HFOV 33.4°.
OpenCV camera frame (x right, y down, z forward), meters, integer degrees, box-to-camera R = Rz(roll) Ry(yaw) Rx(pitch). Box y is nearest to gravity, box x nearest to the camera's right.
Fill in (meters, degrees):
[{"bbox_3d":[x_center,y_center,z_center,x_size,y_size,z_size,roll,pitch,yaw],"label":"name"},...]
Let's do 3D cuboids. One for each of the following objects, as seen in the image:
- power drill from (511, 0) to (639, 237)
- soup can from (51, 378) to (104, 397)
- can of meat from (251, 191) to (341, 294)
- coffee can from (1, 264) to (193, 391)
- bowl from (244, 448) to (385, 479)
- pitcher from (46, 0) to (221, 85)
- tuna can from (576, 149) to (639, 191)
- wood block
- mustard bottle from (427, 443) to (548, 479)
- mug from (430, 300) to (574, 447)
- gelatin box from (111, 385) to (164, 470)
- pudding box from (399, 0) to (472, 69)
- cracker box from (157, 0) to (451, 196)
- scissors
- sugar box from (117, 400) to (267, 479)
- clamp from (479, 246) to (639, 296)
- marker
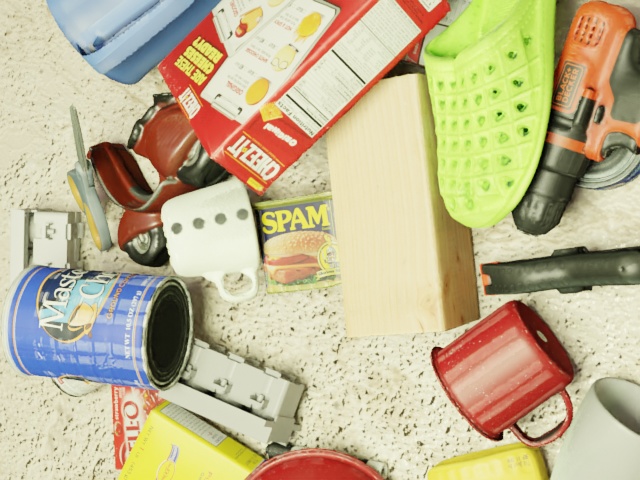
[{"bbox_3d":[0.237,-0.066,0.770,0.188,0.057,0.184,26,106,35],"label":"power drill"},{"bbox_3d":[-0.215,0.108,1.064,0.102,0.068,0.068,-29,79,26],"label":"soup can"},{"bbox_3d":[-0.006,0.001,0.957,0.102,0.057,0.084,-7,92,28],"label":"can of meat"},{"bbox_3d":[-0.198,0.078,0.960,0.140,0.102,0.103,4,94,17],"label":"coffee can"},{"bbox_3d":[-0.005,0.267,0.932,0.162,0.055,0.162,1,105,4],"label":"bowl"},{"bbox_3d":[-0.123,-0.251,0.961,0.243,0.144,0.149,-31,76,22],"label":"pitcher"},{"bbox_3d":[0.220,-0.082,0.846,0.086,0.033,0.086,1,93,28],"label":"tuna can"},{"bbox_3d":[0.069,-0.028,0.896,0.091,0.090,0.206,-7,90,28],"label":"wood block"},{"bbox_3d":[0.159,0.270,0.879,0.096,0.058,0.191,-18,84,21],"label":"mustard bottle"},{"bbox_3d":[0.156,0.112,0.859,0.082,0.093,0.117,-39,81,18],"label":"mug"},{"bbox_3d":[-0.170,0.187,1.065,0.073,0.030,0.089,-1,91,27],"label":"gelatin box"},{"bbox_3d":[0.108,-0.186,0.898,0.114,0.039,0.090,19,100,23],"label":"pudding box"},{"bbox_3d":[-0.018,-0.163,0.869,0.214,0.072,0.164,-44,40,9],"label":"cracker box"},{"bbox_3d":[-0.233,-0.073,1.029,0.096,0.016,0.202,50,155,39],"label":"scissors"},{"bbox_3d":[-0.096,0.236,1.000,0.176,0.048,0.093,30,105,12],"label":"sugar box"},{"bbox_3d":[0.208,0.022,0.834,0.172,0.120,0.039,-5,85,49],"label":"clamp"},{"bbox_3d":[0.004,0.203,0.980,0.121,0.020,0.020,6,95,27],"label":"marker"}]
